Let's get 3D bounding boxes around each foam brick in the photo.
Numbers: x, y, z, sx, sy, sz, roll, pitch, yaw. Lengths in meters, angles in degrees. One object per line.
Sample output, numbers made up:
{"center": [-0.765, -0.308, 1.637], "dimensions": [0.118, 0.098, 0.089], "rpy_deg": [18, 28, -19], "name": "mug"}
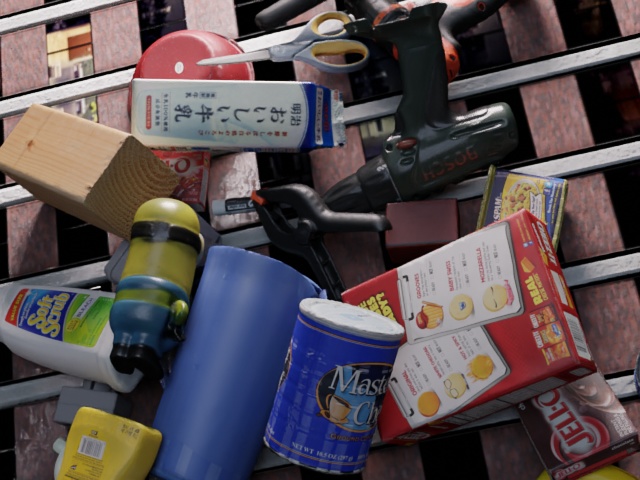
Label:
{"center": [0.111, -0.009, 1.140], "dimensions": [0.078, 0.053, 0.051], "rpy_deg": [-4, 68, 10], "name": "foam brick"}

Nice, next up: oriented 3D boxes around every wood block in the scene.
{"center": [-0.264, -0.078, 1.190], "dimensions": [0.206, 0.090, 0.090], "rpy_deg": [21, 74, 44], "name": "wood block"}

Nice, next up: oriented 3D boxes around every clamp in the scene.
{"center": [0.026, -0.308, 1.244], "dimensions": [0.210, 0.036, 0.164], "rpy_deg": [6, 58, 36], "name": "clamp"}
{"center": [-0.008, 0.001, 1.154], "dimensions": [0.172, 0.039, 0.120], "rpy_deg": [28, 107, 31], "name": "clamp"}

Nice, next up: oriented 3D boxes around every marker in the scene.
{"center": [-0.062, -0.042, 1.210], "dimensions": [0.121, 0.020, 0.020], "rpy_deg": [-6, 67, 10], "name": "marker"}

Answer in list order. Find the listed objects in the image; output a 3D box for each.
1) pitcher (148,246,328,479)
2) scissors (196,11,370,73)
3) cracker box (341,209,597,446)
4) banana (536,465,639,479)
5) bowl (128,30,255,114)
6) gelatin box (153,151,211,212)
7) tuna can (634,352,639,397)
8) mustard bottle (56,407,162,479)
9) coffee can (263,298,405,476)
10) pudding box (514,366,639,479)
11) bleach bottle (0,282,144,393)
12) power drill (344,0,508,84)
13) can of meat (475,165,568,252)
{"center": [-0.099, 0.135, 1.096], "dimensions": [0.145, 0.149, 0.243], "rpy_deg": [22, 77, -6], "name": "pitcher"}
{"center": [-0.041, -0.235, 1.258], "dimensions": [0.201, 0.016, 0.096], "rpy_deg": [4, 60, -3], "name": "scissors"}
{"center": [0.143, 0.090, 1.050], "dimensions": [0.214, 0.072, 0.164], "rpy_deg": [-27, 63, 24], "name": "cracker box"}
{"center": [0.290, 0.257, 1.004], "dimensions": [0.198, 0.037, 0.069], "rpy_deg": [25, 94, 22], "name": "banana"}
{"center": [-0.162, -0.193, 1.274], "dimensions": [0.162, 0.055, 0.162], "rpy_deg": [-4, 68, 11], "name": "bowl"}
{"center": [-0.175, -0.070, 1.240], "dimensions": [0.089, 0.030, 0.073], "rpy_deg": [-1, 68, 12], "name": "gelatin box"}
{"center": [0.350, 0.132, 1.039], "dimensions": [0.086, 0.033, 0.086], "rpy_deg": [-5, 68, 11], "name": "tuna can"}
{"center": [-0.222, 0.261, 1.014], "dimensions": [0.096, 0.058, 0.191], "rpy_deg": [8, 73, 34], "name": "mustard bottle"}
{"center": [0.013, 0.138, 1.016], "dimensions": [0.103, 0.102, 0.140], "rpy_deg": [18, 98, 19], "name": "coffee can"}
{"center": [0.242, 0.171, 1.026], "dimensions": [0.090, 0.039, 0.113], "rpy_deg": [-24, 41, 1], "name": "pudding box"}
{"center": [-0.295, 0.098, 1.163], "dimensions": [0.251, 0.068, 0.102], "rpy_deg": [5, 50, 29], "name": "bleach bottle"}
{"center": [0.141, -0.284, 1.242], "dimensions": [0.187, 0.057, 0.185], "rpy_deg": [-41, 62, -3], "name": "power drill"}
{"center": [0.211, -0.021, 1.120], "dimensions": [0.084, 0.057, 0.102], "rpy_deg": [10, 72, 14], "name": "can of meat"}
